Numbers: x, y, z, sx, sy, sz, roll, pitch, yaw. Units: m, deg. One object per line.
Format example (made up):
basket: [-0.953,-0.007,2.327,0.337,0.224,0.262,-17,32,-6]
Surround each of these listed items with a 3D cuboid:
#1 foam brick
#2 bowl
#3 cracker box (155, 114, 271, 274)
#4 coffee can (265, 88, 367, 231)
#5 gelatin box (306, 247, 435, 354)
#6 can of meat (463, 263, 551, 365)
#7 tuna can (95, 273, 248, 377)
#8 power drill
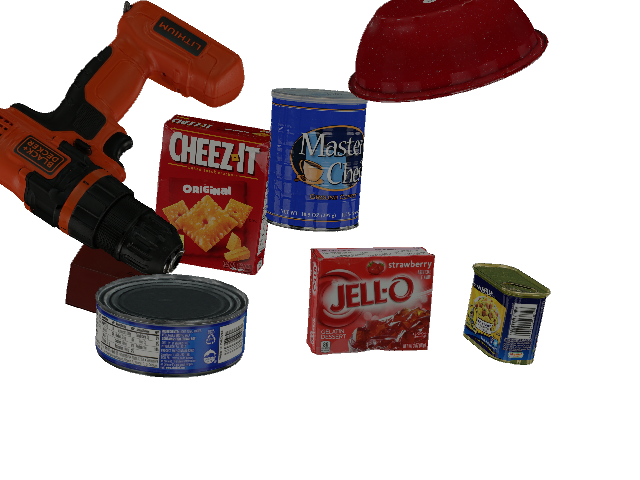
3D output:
foam brick: [-0.204,0.041,1.051,0.078,0.051,0.053,18,32,2]
bowl: [0.094,-0.165,0.843,0.162,0.055,0.162,-14,24,6]
cracker box: [-0.158,-0.066,1.593,0.164,0.214,0.072,10,19,6]
coffee can: [-0.005,-0.088,1.143,0.103,0.140,0.103,4,12,-1]
gelatin box: [0.036,0.043,0.778,0.089,0.073,0.030,-1,14,-14]
can of meat: [0.202,0.080,1.175,0.057,0.084,0.102,3,15,-20]
tuna can: [-0.084,0.047,0.605,0.086,0.034,0.086,4,15,-1]
power drill: [-0.137,-0.079,0.778,0.184,0.187,0.057,33,-31,9]
